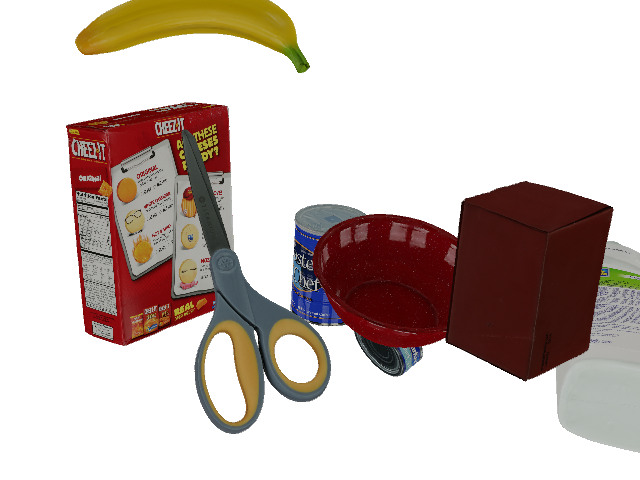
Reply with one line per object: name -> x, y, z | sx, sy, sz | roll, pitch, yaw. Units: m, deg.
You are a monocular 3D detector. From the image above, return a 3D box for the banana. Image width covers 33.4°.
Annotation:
banana -> -0.106, -0.184, 0.907 | 0.198, 0.069, 0.037 | 3, -33, -1

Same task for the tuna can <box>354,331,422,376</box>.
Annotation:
tuna can -> 0.080, 0.120, 1.273 | 0.033, 0.086, 0.086 | -36, 17, -25

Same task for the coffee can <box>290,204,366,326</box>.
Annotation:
coffee can -> 0.012, 0.033, 1.476 | 0.103, 0.140, 0.103 | 3, 24, -2

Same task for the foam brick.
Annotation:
foam brick -> 0.098, 0.017, 0.509 | 0.052, 0.078, 0.051 | -16, 30, -40

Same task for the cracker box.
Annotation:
cracker box -> -0.166, -0.022, 1.073 | 0.072, 0.214, 0.163 | 10, 20, 37

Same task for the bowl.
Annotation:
bowl -> 0.069, 0.046, 0.967 | 0.162, 0.055, 0.162 | 7, 39, -5

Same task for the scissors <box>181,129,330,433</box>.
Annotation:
scissors -> -0.043, 0.024, 0.695 | 0.096, 0.202, 0.016 | 2, -16, -12

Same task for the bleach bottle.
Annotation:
bleach bottle -> 0.230, 0.062, 0.806 | 0.102, 0.068, 0.250 | 11, 25, 9
